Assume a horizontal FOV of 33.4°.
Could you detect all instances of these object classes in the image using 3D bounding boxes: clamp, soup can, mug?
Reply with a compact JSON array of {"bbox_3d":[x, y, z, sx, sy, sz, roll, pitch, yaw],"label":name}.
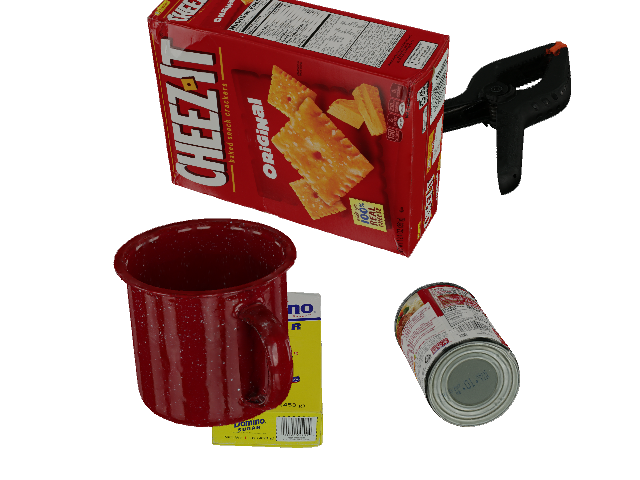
[{"bbox_3d":[0.161,-0.113,0.936,0.209,0.036,0.165,-33,41,-24],"label":"clamp"},{"bbox_3d":[0.096,0.079,0.762,0.068,0.068,0.102,0,19,-8],"label":"soup can"},{"bbox_3d":[-0.050,0.047,0.550,0.093,0.081,0.117,-19,29,-34],"label":"mug"}]

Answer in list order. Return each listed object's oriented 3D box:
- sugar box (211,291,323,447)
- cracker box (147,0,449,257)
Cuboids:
[{"bbox_3d":[-0.045,0.109,0.950,0.093,0.048,0.176,2,34,-3],"label":"sugar box"},{"bbox_3d":[-0.017,-0.092,0.805,0.214,0.164,0.072,17,46,19],"label":"cracker box"}]
